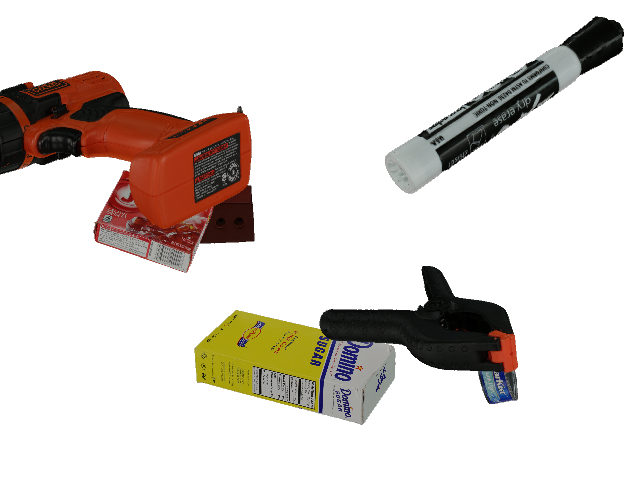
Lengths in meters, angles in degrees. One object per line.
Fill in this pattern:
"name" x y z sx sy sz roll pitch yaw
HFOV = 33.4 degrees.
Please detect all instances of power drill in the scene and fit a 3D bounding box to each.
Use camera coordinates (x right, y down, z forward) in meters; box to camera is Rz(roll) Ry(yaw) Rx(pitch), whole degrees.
"power drill" -0.155 -0.063 0.717 0.188 0.057 0.184 18 32 29

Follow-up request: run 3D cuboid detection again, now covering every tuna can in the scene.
"tuna can" 0.209 0.150 1.268 0.034 0.086 0.086 -13 -3 15

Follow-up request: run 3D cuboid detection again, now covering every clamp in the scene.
"clamp" 0.079 0.066 0.818 0.120 0.039 0.172 -25 21 -18

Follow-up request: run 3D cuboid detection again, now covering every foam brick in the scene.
"foam brick" -0.119 -0.031 1.278 0.078 0.053 0.051 -3 29 -3

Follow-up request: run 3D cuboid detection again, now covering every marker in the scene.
"marker" 0.079 -0.058 0.442 0.121 0.020 0.020 -34 10 -16

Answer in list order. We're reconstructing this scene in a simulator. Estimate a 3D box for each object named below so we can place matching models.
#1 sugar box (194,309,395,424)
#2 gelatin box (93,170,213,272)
"sugar box" -0.024 0.119 1.034 0.176 0.048 0.093 8 25 21
"gelatin box" -0.147 -0.018 0.950 0.089 0.030 0.073 19 44 -2
